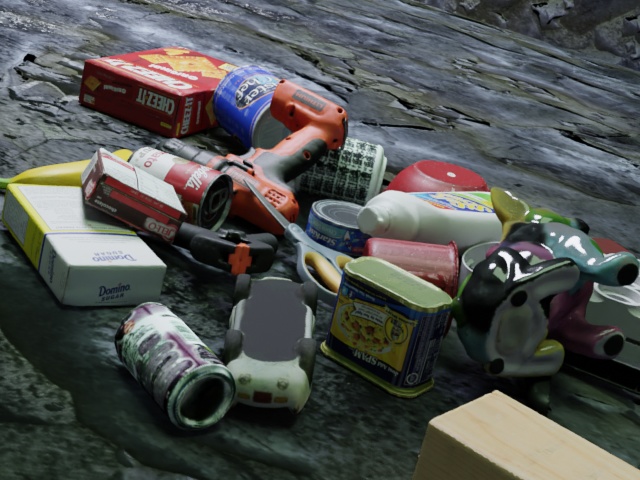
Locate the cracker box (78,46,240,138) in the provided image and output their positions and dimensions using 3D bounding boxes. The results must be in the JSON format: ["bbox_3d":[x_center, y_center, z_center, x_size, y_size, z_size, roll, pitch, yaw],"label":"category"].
[{"bbox_3d":[-0.206,-0.214,1.503,0.164,0.072,0.213,21,23,21],"label":"cracker box"}]

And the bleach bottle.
[{"bbox_3d":[0.137,-0.016,1.165,0.103,0.068,0.250,30,20,38],"label":"bleach bottle"}]

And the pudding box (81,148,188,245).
[{"bbox_3d":[-0.180,-0.043,1.023,0.090,0.039,0.113,29,9,-21],"label":"pudding box"}]

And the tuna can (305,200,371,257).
[{"bbox_3d":[0.028,-0.014,1.182,0.086,0.034,0.086,11,21,-5],"label":"tuna can"}]

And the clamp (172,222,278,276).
[{"bbox_3d":[-0.079,0.008,1.022,0.120,0.039,0.172,1,11,-21],"label":"clamp"}]

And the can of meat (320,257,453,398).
[{"bbox_3d":[0.057,0.072,0.907,0.102,0.084,0.057,27,25,33],"label":"can of meat"}]

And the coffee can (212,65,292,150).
[{"bbox_3d":[-0.069,-0.162,1.408,0.102,0.103,0.140,1,24,-30],"label":"coffee can"}]

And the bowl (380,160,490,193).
[{"bbox_3d":[0.157,-0.059,1.347,0.162,0.055,0.162,12,21,-5],"label":"bowl"}]

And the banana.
[{"bbox_3d":[-0.256,-0.074,1.158,0.070,0.037,0.197,28,25,29],"label":"banana"}]

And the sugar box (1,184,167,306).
[{"bbox_3d":[-0.219,0.003,0.973,0.093,0.048,0.176,2,26,-34],"label":"sugar box"}]

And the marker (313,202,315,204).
[{"bbox_3d":[0.050,-0.028,1.250,0.121,0.020,0.020,7,22,-15],"label":"marker"}]

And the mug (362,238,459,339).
[{"bbox_3d":[0.080,0.041,0.982,0.081,0.093,0.117,7,-4,-3],"label":"mug"}]

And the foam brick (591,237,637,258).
[{"bbox_3d":[0.308,0.029,1.217,0.078,0.051,0.053,5,21,-22],"label":"foam brick"}]

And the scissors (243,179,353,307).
[{"bbox_3d":[-0.007,0.001,1.093,0.096,0.016,0.202,10,32,-32],"label":"scissors"}]

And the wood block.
[{"bbox_3d":[0.162,0.188,0.662,0.206,0.091,0.090,28,25,34],"label":"wood block"}]

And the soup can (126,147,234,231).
[{"bbox_3d":[-0.151,-0.053,1.126,0.102,0.068,0.068,20,22,20],"label":"soup can"}]

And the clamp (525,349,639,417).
[{"bbox_3d":[0.207,0.103,0.987,0.164,0.036,0.210,-4,27,-33],"label":"clamp"}]

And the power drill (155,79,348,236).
[{"bbox_3d":[-0.070,-0.103,1.214,0.184,0.057,0.187,30,56,17],"label":"power drill"}]
